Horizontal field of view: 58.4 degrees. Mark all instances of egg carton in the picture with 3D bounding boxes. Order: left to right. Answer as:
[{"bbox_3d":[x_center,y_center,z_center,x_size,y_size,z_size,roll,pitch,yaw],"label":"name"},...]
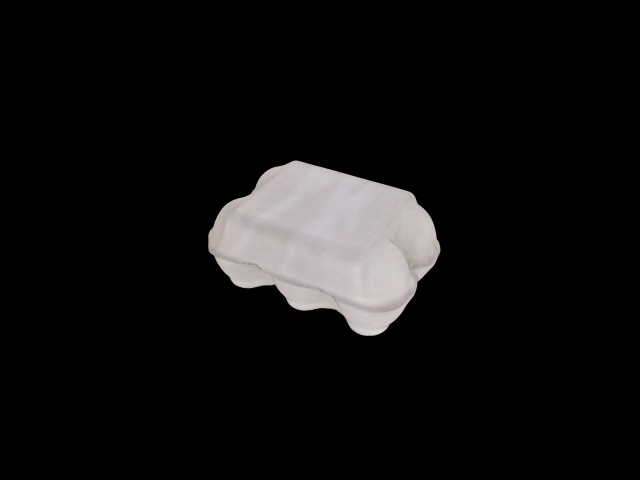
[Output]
[{"bbox_3d":[0.004,0.001,0.400,0.150,0.069,0.107,17,40,22],"label":"egg carton"}]
